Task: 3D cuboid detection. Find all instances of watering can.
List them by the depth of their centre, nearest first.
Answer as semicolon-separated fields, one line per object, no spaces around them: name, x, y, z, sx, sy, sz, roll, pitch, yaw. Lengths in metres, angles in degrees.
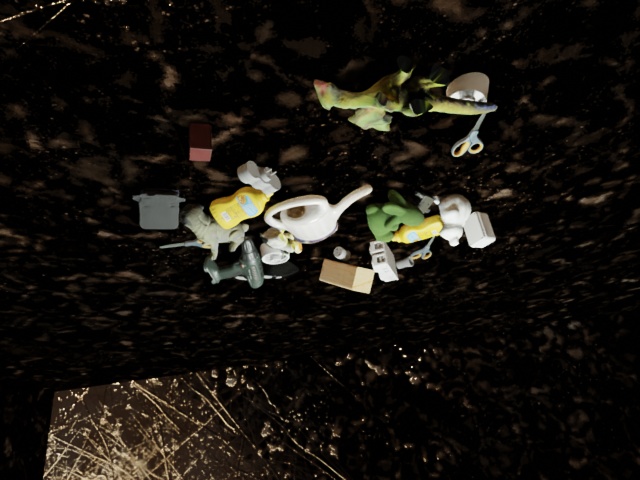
watering can;0.005;-0.080;1.597;0.347;0.106;0.220;-11;154;10

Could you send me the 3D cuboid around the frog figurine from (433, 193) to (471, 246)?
frog figurine;0.438;-0.068;1.674;0.122;0.163;0.135;-19;150;18

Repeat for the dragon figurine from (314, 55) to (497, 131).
dragon figurine;0.181;-0.313;1.207;0.409;0.123;0.241;10;171;-23
